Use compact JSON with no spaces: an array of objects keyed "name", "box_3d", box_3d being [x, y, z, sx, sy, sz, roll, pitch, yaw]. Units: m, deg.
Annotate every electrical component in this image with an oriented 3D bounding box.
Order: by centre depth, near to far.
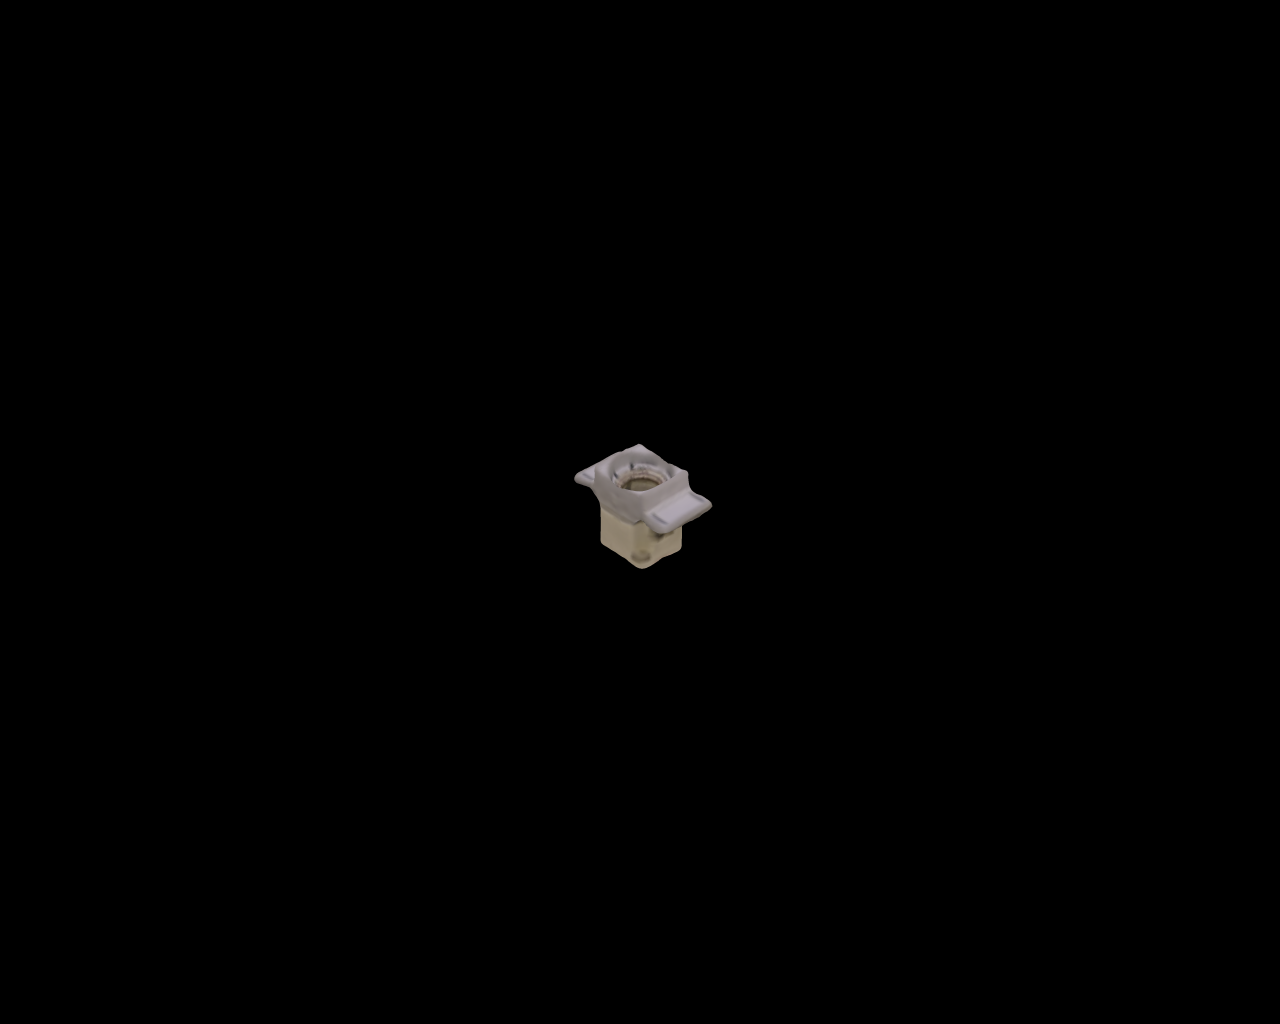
[{"name":"electrical component","box_3d":[0.001,-0.003,0.650,0.042,0.063,0.081,-27,44,-33]}]
